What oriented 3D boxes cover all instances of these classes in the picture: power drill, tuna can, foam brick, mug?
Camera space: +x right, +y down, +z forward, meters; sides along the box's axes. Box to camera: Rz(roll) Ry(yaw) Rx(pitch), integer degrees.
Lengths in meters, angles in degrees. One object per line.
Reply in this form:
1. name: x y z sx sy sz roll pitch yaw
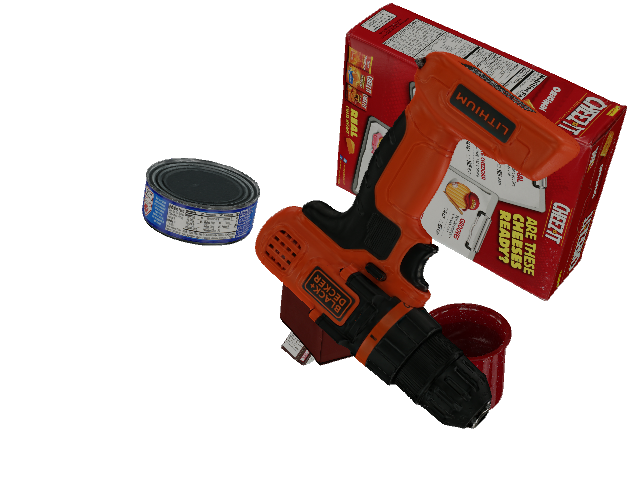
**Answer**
1. power drill: 0.070 -0.004 0.646 0.184 0.188 0.057 41 17 16
2. tuna can: -0.090 -0.029 0.801 0.086 0.034 0.086 10 25 -5
3. foam brick: 0.005 0.064 0.946 0.052 0.051 0.078 -13 35 -27
4. mug: 0.153 0.117 1.091 0.093 0.081 0.117 19 40 32

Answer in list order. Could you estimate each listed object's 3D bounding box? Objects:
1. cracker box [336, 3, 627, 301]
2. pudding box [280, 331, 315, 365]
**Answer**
1. cracker box: 0.118 -0.073 0.851 0.214 0.164 0.072 29 51 24
2. pudding box: 0.015 0.088 1.241 0.039 0.090 0.113 40 33 14
